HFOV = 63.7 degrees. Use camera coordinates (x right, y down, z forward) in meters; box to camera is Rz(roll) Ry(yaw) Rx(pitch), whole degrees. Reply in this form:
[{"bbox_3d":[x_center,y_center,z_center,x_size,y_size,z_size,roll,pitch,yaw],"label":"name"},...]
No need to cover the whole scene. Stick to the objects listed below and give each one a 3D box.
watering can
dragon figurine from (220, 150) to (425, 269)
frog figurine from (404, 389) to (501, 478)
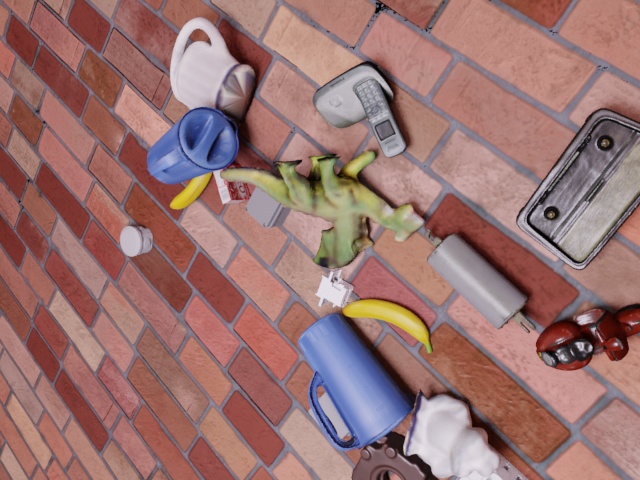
[{"bbox_3d":[-0.262,-0.321,1.180,0.226,0.340,0.105,33,36,22],"label":"watering can"},{"bbox_3d":[0.003,-0.051,1.021,0.409,0.240,0.124,-4,15,24],"label":"dragon figurine"},{"bbox_3d":[0.241,0.354,0.918,0.160,0.140,0.120,14,-36,22],"label":"frog figurine"}]
